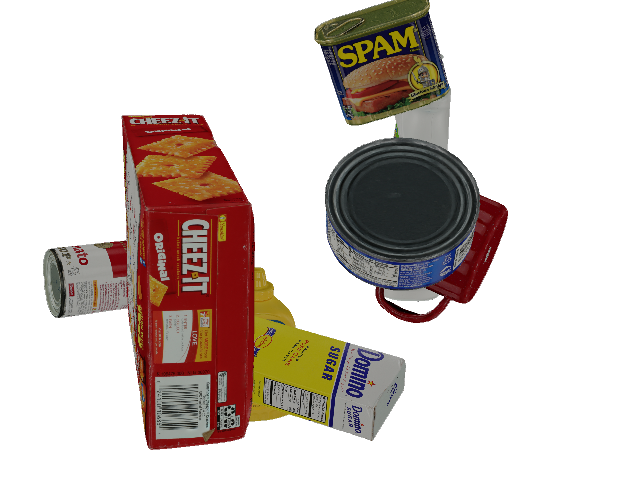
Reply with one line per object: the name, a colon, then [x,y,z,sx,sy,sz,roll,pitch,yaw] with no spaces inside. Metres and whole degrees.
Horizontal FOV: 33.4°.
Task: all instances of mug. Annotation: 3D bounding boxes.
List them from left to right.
mug: [0.085,0.007,0.811,0.081,0.117,0.093,24,-9,15]

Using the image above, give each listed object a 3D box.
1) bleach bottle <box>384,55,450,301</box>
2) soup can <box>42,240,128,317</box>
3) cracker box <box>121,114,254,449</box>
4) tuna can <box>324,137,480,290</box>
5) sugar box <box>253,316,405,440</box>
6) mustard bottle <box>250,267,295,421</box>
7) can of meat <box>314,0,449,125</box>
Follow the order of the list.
bleach bottle: [0.100,-0.069,1.112,0.068,0.251,0.102,1,26,-8]
soup can: [-0.209,0.036,1.028,0.102,0.068,0.069,-6,3,-28]
cracker box: [-0.096,0.017,0.736,0.072,0.164,0.214,-2,21,-13]
tuna can: [0.045,-0.015,0.600,0.086,0.086,0.034,0,-35,1]
sugar box: [-0.014,0.129,1.037,0.176,0.048,0.093,12,29,19]
mustard bottle: [-0.078,0.125,1.306,0.096,0.192,0.058,-2,19,-11]
can of meat: [0.055,-0.156,0.927,0.102,0.084,0.057,-15,28,9]
